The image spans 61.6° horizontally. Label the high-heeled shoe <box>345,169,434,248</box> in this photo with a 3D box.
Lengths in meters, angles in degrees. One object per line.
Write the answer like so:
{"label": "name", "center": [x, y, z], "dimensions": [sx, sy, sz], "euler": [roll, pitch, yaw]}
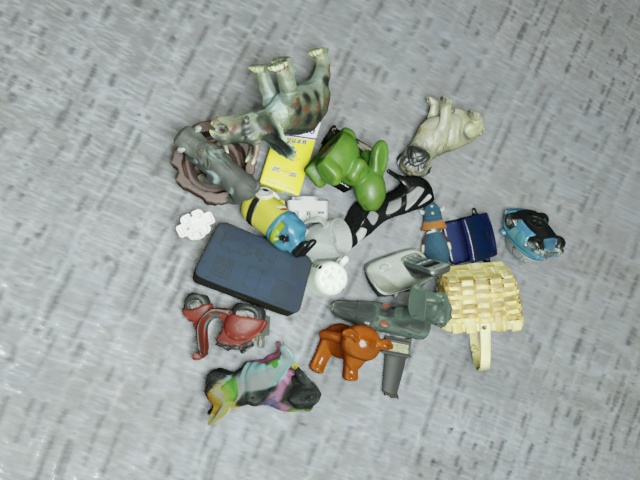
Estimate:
{"label": "high-heeled shoe", "center": [0.151, -0.048, 1.223], "dimensions": [0.145, 0.086, 0.248], "euler": [32, 96, -27]}

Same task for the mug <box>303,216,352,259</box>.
{"label": "mug", "center": [-0.002, -0.003, 1.152], "dimensions": [0.109, 0.107, 0.081], "euler": [44, 44, -37]}

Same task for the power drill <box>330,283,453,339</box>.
{"label": "power drill", "center": [0.161, 0.156, 1.142], "dimensions": [0.232, 0.207, 0.086], "euler": [19, 60, -20]}

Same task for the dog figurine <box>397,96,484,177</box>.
{"label": "dog figurine", "center": [0.286, -0.219, 1.258], "dimensions": [0.172, 0.121, 0.190], "euler": [21, 96, -8]}

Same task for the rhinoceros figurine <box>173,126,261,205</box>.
{"label": "rhinoceros figurine", "center": [-0.206, -0.145, 1.062], "dimensions": [0.190, 0.112, 0.073], "euler": [41, 80, -14]}

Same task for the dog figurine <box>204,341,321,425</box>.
{"label": "dog figurine", "center": [-0.130, 0.319, 1.116], "dimensions": [0.219, 0.108, 0.191], "euler": [-36, 98, -8]}

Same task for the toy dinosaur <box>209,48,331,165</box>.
{"label": "toy dinosaur", "center": [-0.047, -0.282, 1.110], "dimensions": [0.405, 0.131, 0.192], "euler": [-38, 125, -49]}

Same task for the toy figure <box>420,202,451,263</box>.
{"label": "toy figure", "center": [0.266, -0.012, 1.251], "dimensions": [0.064, 0.058, 0.154], "euler": [-2, 82, -20]}

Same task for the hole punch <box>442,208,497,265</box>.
{"label": "hole punch", "center": [0.364, -0.005, 1.260], "dimensions": [0.116, 0.092, 0.142], "euler": [-14, 87, -17]}

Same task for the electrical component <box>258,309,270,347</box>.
{"label": "electrical component", "center": [-0.141, 0.184, 1.160], "dimensions": [0.063, 0.021, 0.094], "euler": [5, 86, -12]}

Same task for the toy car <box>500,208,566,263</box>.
{"label": "toy car", "center": [0.499, 0.001, 1.278], "dimensions": [0.109, 0.102, 0.162], "euler": [-3, 43, -18]}

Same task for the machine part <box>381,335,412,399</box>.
{"label": "machine part", "center": [0.169, 0.288, 1.221], "dimensions": [0.084, 0.039, 0.138], "euler": [10, 82, -21]}

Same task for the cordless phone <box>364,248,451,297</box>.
{"label": "cordless phone", "center": [0.191, 0.077, 1.163], "dimensions": [0.147, 0.184, 0.088], "euler": [-18, 95, -14]}

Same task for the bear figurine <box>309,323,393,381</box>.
{"label": "bear figurine", "center": [0.065, 0.236, 1.117], "dimensions": [0.120, 0.196, 0.132], "euler": [17, 84, -15]}

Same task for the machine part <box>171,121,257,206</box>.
{"label": "machine part", "center": [-0.225, -0.161, 1.144], "dimensions": [0.179, 0.056, 0.179], "euler": [1, 85, -13]}

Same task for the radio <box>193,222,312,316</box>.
{"label": "radio", "center": [-0.138, 0.062, 1.135], "dimensions": [0.229, 0.073, 0.131], "euler": [23, 71, -12]}

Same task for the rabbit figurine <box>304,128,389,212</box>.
{"label": "rabbit figurine", "center": [0.075, -0.141, 1.138], "dimensions": [0.170, 0.121, 0.159], "euler": [44, 67, -16]}

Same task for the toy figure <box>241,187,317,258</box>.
{"label": "toy figure", "center": [-0.091, -0.035, 1.111], "dimensions": [0.089, 0.082, 0.180], "euler": [-41, 72, -2]}

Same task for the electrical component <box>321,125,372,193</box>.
{"label": "electrical component", "center": [0.055, -0.175, 1.211], "dimensions": [0.134, 0.058, 0.115], "euler": [29, 83, -10]}

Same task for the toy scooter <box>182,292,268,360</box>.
{"label": "toy scooter", "center": [-0.203, 0.188, 1.108], "dimensions": [0.184, 0.075, 0.135], "euler": [9, 81, 9]}
